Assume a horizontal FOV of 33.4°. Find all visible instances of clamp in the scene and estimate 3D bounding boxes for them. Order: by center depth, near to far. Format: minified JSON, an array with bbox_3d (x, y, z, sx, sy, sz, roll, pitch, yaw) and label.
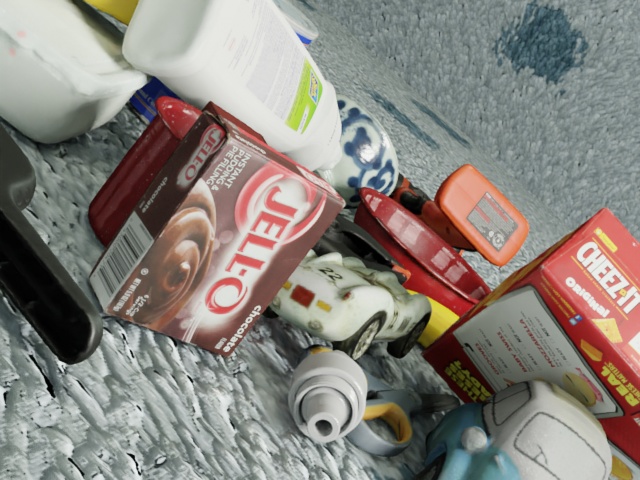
[{"bbox_3d":[-0.183,-0.035,0.488,0.164,0.036,0.210,31,15,-31],"label":"clamp"},{"bbox_3d":[-0.005,0.001,0.818,0.171,0.039,0.120,32,32,-11],"label":"clamp"}]

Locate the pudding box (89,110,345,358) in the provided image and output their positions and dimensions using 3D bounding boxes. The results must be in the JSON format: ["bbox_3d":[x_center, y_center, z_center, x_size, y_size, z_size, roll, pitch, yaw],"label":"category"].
[{"bbox_3d":[-0.054,0.000,0.562,0.089,0.113,0.039,27,16,-42],"label":"pudding box"}]

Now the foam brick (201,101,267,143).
[{"bbox_3d":[-0.072,-0.041,0.717,0.053,0.078,0.051,32,15,-37],"label":"foam brick"}]

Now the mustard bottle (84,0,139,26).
[{"bbox_3d":[-0.147,-0.190,0.762,0.191,0.058,0.096,30,16,-37],"label":"mustard bottle"}]

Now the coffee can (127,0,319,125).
[{"bbox_3d":[-0.084,-0.150,0.886,0.102,0.140,0.103,37,14,-12],"label":"coffee can"}]

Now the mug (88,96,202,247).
[{"bbox_3d":[-0.077,-0.023,0.638,0.093,0.081,0.117,46,15,20],"label":"mug"}]

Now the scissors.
[{"bbox_3d":[0.042,0.098,0.716,0.096,0.016,0.201,43,14,10],"label":"scissors"}]

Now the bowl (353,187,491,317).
[{"bbox_3d":[0.081,0.024,0.961,0.162,0.055,0.162,37,14,-12],"label":"bowl"}]

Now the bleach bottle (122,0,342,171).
[{"bbox_3d":[-0.044,-0.110,0.797,0.068,0.102,0.250,12,-17,28],"label":"bleach bottle"}]

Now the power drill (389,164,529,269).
[{"bbox_3d":[0.109,-0.036,1.073,0.184,0.057,0.188,41,-12,-19],"label":"power drill"}]

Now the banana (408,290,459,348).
[{"bbox_3d":[0.113,0.101,0.859,0.069,0.037,0.198,-23,57,-43],"label":"banana"}]

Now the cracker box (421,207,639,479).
[{"bbox_3d":[0.175,0.091,0.704,0.164,0.072,0.214,49,-23,6],"label":"cracker box"}]
